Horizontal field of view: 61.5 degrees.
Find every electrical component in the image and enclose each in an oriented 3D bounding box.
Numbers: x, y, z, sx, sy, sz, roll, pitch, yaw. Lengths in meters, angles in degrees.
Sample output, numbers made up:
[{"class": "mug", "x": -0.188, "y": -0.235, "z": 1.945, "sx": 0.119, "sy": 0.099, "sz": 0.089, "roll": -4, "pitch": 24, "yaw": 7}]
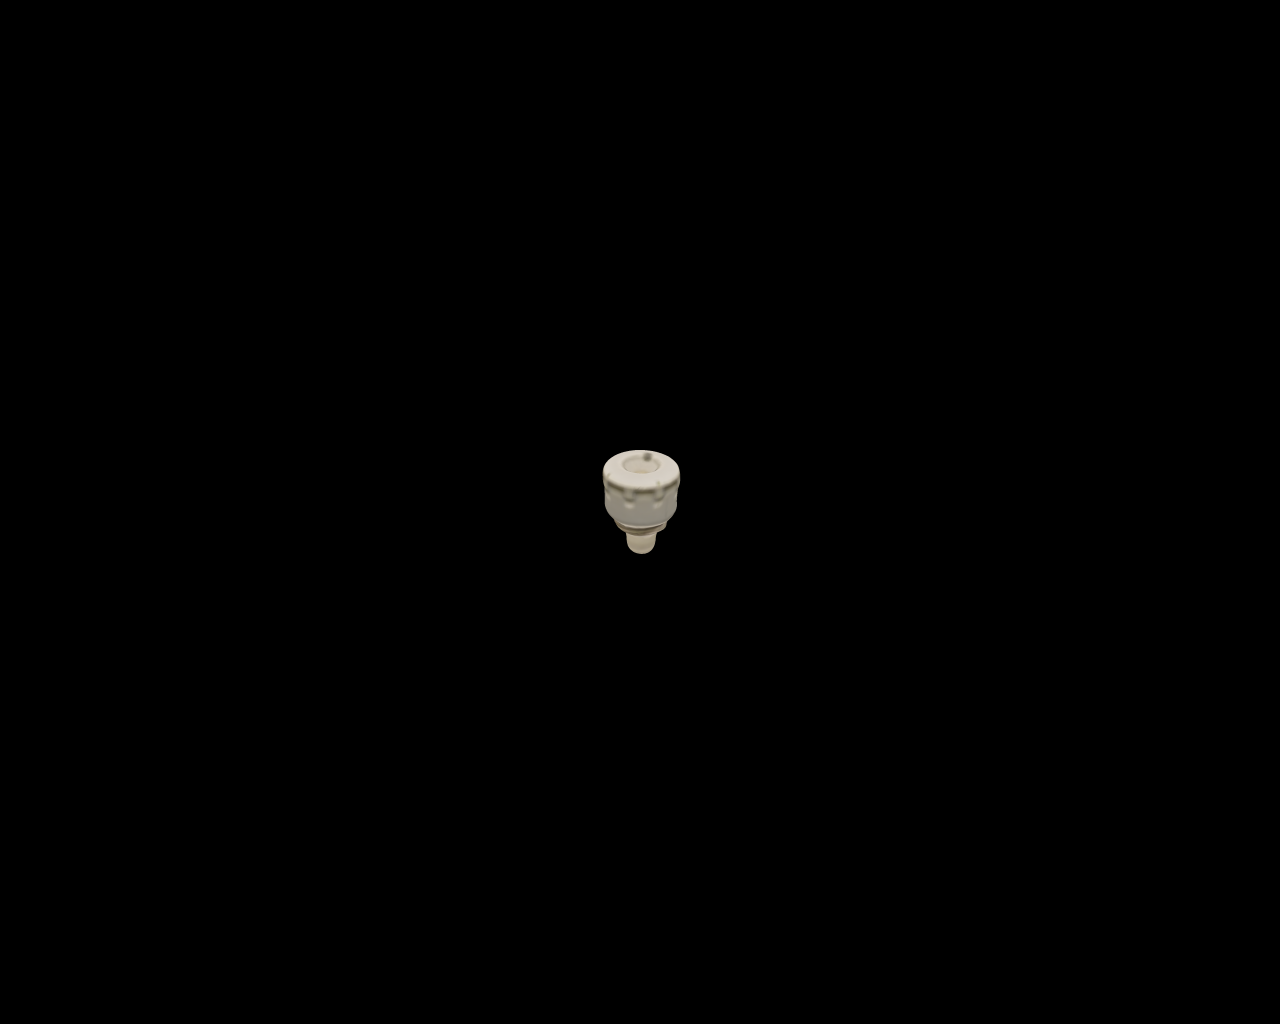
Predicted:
[{"class": "electrical component", "x": 0.001, "y": -0.003, "z": 0.650, "sx": 0.048, "sy": 0.062, "sz": 0.048, "roll": 0, "pitch": 31, "yaw": 0}]
